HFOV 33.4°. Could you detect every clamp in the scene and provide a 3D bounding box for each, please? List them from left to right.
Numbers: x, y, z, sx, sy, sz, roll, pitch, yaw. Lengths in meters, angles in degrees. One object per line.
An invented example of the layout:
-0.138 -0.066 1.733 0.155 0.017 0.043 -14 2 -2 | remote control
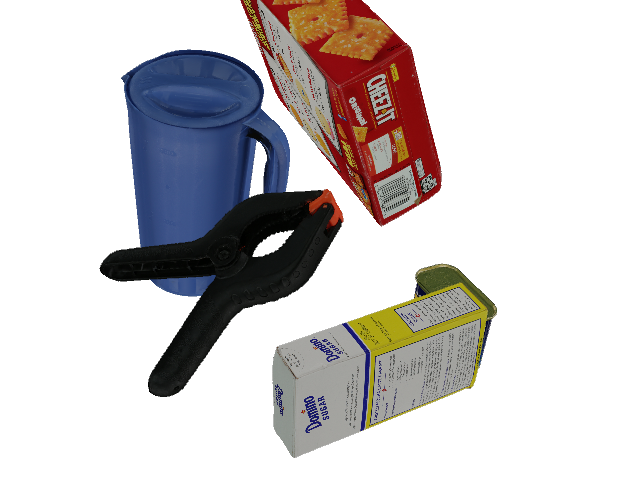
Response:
-0.060 0.028 0.705 0.171 0.120 0.039 -25 -30 8 | clamp

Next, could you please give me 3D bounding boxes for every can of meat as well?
0.144 0.090 1.194 0.057 0.084 0.102 -14 40 -27 | can of meat

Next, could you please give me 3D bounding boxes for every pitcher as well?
-0.121 -0.057 1.087 0.144 0.243 0.149 -8 44 -15 | pitcher

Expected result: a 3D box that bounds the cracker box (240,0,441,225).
0.012 -0.140 0.892 0.072 0.164 0.214 -29 49 -7 | cracker box

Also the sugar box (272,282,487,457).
0.047 0.103 0.862 0.176 0.093 0.048 -15 41 -22 | sugar box
